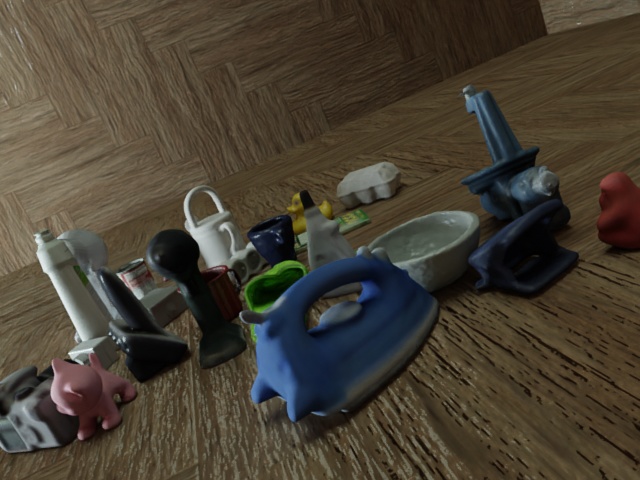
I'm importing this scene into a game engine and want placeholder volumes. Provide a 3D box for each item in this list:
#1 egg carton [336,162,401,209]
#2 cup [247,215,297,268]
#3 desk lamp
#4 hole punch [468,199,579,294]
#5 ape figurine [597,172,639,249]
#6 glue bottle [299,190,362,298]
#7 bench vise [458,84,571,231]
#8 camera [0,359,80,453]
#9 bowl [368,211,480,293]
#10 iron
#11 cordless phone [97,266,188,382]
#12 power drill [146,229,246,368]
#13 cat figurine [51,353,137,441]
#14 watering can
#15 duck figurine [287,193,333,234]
[{"bbox_3d":[0.115,-0.130,1.344,0.150,0.069,0.107,-16,18,24],"label":"egg carton"},{"bbox_3d":[-0.078,0.011,1.107,0.092,0.095,0.117,-28,17,-18],"label":"cup"},{"bbox_3d":[-0.512,0.084,1.247,0.118,0.214,0.203,-26,16,-10],"label":"desk lamp"},{"bbox_3d":[0.239,0.005,0.700,0.109,0.091,0.100,-31,18,-25],"label":"hole punch"},{"bbox_3d":[0.358,-0.038,0.676,0.078,0.092,0.076,-25,16,-7],"label":"ape figurine"},{"bbox_3d":[0.008,0.003,0.872,0.078,0.173,0.037,-15,18,26],"label":"glue bottle"},{"bbox_3d":[0.279,-0.123,0.824,0.122,0.220,0.206,-29,17,-20],"label":"bench vise"},{"bbox_3d":[-0.399,0.226,0.840,0.142,0.101,0.137,-15,18,26],"label":"camera"},{"bbox_3d":[0.147,0.026,0.788,0.167,0.075,0.167,-21,16,7],"label":"bowl"},{"bbox_3d":[0.029,0.082,0.646,0.259,0.141,0.118,-33,19,-31],"label":"iron"},{"bbox_3d":[-0.297,0.115,0.906,0.094,0.185,0.147,-32,18,-28],"label":"cordless phone"},{"bbox_3d":[-0.185,0.075,0.840,0.075,0.209,0.229,-25,16,-7],"label":"power drill"},{"bbox_3d":[-0.317,0.200,0.780,0.067,0.118,0.127,-22,16,4],"label":"cat figurine"},{"bbox_3d":[-0.240,-0.025,1.263,0.172,0.194,0.101,-13,19,31],"label":"watering can"},{"bbox_3d":[-0.027,-0.071,1.320,0.104,0.086,0.077,-25,16,-8],"label":"duck figurine"}]
